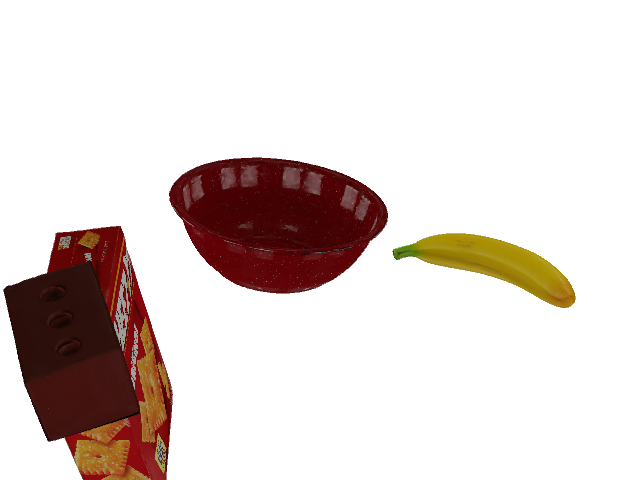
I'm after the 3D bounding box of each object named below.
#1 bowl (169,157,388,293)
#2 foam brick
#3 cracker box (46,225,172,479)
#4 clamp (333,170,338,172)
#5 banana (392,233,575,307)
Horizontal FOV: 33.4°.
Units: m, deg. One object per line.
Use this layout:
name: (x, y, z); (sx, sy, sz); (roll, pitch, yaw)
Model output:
bowl: (-0.033, -0.006, 0.795); (0.162, 0.055, 0.162); (6, 26, -3)
foam brick: (-0.137, 0.060, 0.585); (0.053, 0.051, 0.078); (-18, 43, -13)
cracker box: (-0.193, 0.119, 0.983); (0.072, 0.214, 0.164); (-8, 38, 2)
clamp: (-0.051, -0.037, 1.207); (0.120, 0.039, 0.171); (-2, 37, 26)
banana: (0.171, 0.026, 1.058); (0.198, 0.037, 0.069); (14, 40, 35)
